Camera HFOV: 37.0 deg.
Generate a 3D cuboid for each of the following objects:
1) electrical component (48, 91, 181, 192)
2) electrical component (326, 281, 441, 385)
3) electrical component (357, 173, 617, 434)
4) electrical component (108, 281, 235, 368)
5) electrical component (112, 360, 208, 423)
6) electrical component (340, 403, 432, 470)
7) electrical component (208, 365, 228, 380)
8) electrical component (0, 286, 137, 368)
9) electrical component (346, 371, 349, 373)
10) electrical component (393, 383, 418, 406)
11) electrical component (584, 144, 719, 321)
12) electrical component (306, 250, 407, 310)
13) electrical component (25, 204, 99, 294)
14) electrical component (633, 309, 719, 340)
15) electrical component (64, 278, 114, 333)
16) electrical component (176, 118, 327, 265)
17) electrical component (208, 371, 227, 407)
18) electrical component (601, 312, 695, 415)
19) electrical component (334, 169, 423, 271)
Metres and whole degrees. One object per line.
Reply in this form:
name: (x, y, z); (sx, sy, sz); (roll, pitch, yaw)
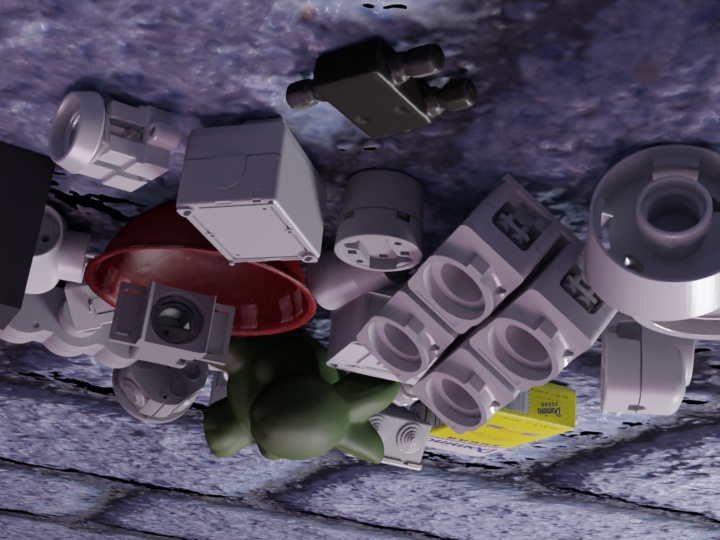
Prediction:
electrical component: (-0.145, -0.075, 0.619); (0.055, 0.048, 0.066); (15, 157, -38)
electrical component: (0.037, 0.050, 0.848); (0.113, 0.057, 0.078); (13, 156, -17)
electrical component: (0.078, 0.034, 0.712); (0.105, 0.060, 0.186); (43, 147, 2)
electrical component: (-0.132, 0.041, 0.745); (0.081, 0.042, 0.064); (15, 157, -17)
electrical component: (-0.182, 0.096, 0.985); (0.080, 0.080, 0.051); (16, 150, -21)
electrical component: (0.013, 0.156, 1.075); (0.100, 0.048, 0.100); (17, -177, -26)
electrical component: (-0.109, 0.087, 0.991); (0.062, 0.048, 0.048); (6, 158, 18)
electrical component: (-0.234, 0.039, 0.898); (0.138, 0.052, 0.074); (18, 154, -26)
electrical component: (-0.019, 0.109, 1.018); (0.083, 0.047, 0.076); (-3, 169, 21)
electrical component: (0.048, 0.105, 1.004); (0.035, 0.035, 0.061); (16, 153, -22)
electrical component: (0.175, -0.020, 0.604); (0.099, 0.099, 0.064); (0, 150, 15)
electrical component: (0.000, 0.000, 0.763); (0.065, 0.044, 0.044); (-17, 148, 34)
electrical component: (-0.220, -0.013, 0.784); (0.079, 0.044, 0.077); (11, 157, -11)
electrical component: (0.224, -0.003, 0.672); (0.108, 0.060, 0.108); (5, 157, 2)
electrical component: (-0.195, 0.019, 0.835); (0.055, 0.048, 0.066); (-11, -159, -4)
electrical component: (-0.060, -0.044, 0.647); (0.062, 0.061, 0.096); (-2, 156, 18)
electrical component: (-0.106, 0.121, 1.046); (0.096, 0.061, 0.061); (-4, 155, 22)
electrical component: (0.203, 0.052, 0.762); (0.059, 0.095, 0.053); (2, 157, 10)
electrical component: (0.014, -0.031, 0.677); (0.055, 0.047, 0.055); (5, 157, 2)
